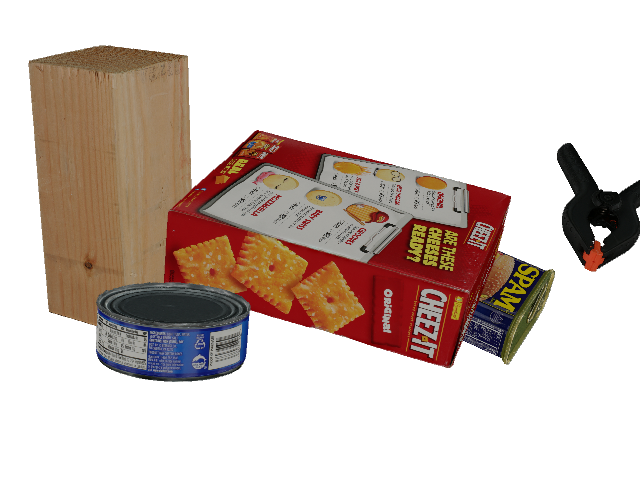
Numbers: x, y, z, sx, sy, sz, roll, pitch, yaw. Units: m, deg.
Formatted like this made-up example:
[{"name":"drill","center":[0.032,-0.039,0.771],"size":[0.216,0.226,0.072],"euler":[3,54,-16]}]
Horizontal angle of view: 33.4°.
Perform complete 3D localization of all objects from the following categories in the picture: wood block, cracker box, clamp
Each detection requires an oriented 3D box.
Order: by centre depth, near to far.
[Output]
[{"name":"cracker box","center":[0.016,0.000,0.782],"size":[0.214,0.072,0.164],"euler":[16,30,13]},{"name":"wood block","center":[-0.163,-0.043,0.849],"size":[0.091,0.206,0.090],"euler":[12,23,28]},{"name":"clamp","center":[0.288,-0.040,1.117],"size":[0.120,0.039,0.171],"euler":[18,45,21]}]

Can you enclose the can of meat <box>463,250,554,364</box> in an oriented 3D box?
[{"name":"can of meat","center":[0.153,0.052,0.967],"size":[0.084,0.057,0.102],"euler":[24,43,20]}]

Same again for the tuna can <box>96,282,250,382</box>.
[{"name":"tuna can","center":[-0.083,0.050,0.600],"size":[0.086,0.034,0.086],"euler":[4,12,-1]}]
